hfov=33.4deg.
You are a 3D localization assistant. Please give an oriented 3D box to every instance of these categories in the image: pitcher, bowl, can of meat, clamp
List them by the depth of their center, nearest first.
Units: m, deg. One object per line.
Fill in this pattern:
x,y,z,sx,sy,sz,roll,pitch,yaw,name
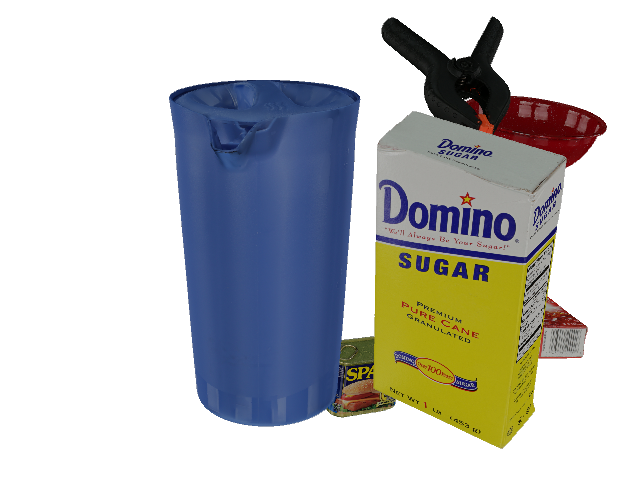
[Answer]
-0.036,0.004,0.791,0.149,0.243,0.145,-10,22,-29,pitcher
0.119,-0.154,0.990,0.120,0.171,0.039,0,-44,-1,clamp
0.237,-0.117,1.206,0.162,0.055,0.162,5,23,-2,bowl
0.054,0.177,1.385,0.102,0.084,0.057,-5,26,-22,can of meat

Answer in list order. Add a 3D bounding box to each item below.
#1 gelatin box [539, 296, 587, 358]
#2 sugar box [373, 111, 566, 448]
0.158,0.068,0.860,0.089,0.030,0.073,1,16,-14,gelatin box
0.077,0.025,0.590,0.093,0.176,0.048,21,43,29,sugar box
